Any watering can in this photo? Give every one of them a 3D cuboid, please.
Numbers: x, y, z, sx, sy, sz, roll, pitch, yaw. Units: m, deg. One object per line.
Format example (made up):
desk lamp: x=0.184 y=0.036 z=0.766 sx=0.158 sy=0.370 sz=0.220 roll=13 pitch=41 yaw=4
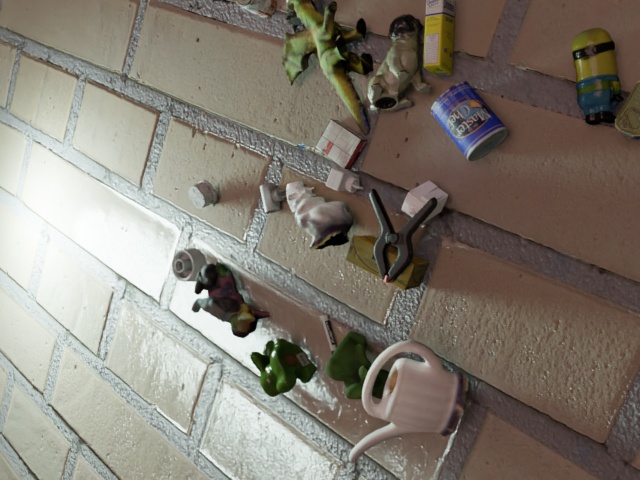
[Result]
watering can: x=0.196 y=0.379 z=1.148 sx=0.224 sy=0.342 sz=0.106 roll=15 pitch=20 yaw=0

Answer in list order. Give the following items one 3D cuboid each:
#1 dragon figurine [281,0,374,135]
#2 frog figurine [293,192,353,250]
dragon figurine: x=0.001 y=-0.463 z=1.329 sx=0.242 sy=0.407 sz=0.123 roll=1 pitch=14 yaw=44
frog figurine: x=0.004 y=-0.066 z=1.302 sx=0.138 sy=0.162 sz=0.120 roll=-20 pitch=-21 yaw=-15
